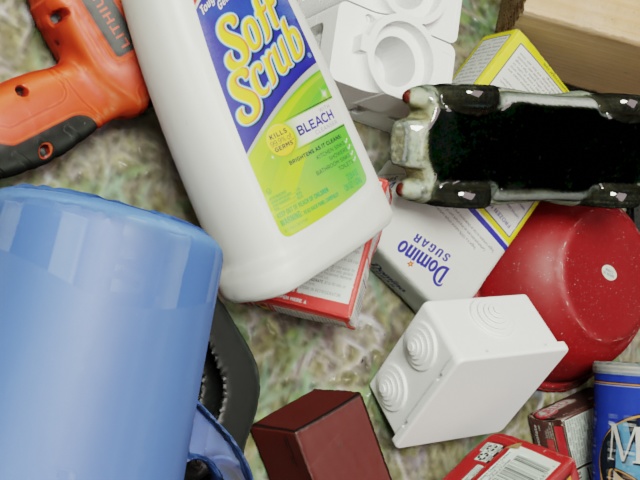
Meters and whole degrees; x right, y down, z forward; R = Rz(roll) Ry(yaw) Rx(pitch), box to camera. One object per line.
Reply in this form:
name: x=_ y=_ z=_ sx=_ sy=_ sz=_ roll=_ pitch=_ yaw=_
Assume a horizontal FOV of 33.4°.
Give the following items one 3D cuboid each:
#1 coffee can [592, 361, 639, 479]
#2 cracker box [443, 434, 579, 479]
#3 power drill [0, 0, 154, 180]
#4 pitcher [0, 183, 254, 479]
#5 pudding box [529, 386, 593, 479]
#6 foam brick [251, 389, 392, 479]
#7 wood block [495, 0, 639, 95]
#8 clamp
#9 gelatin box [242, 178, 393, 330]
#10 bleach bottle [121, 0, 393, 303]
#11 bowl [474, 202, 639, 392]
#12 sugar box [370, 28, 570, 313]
coffee can: x=0.228 y=0.151 z=0.691 sx=0.102 sy=0.103 sz=0.140 roll=6 pitch=84 yaw=-33
cracker box: x=0.101 y=0.249 z=0.639 sx=0.164 sy=0.072 sz=0.213 roll=-36 pitch=120 yaw=-29
power drill: x=-0.182 y=-0.080 z=0.521 sx=0.187 sy=0.057 sz=0.184 roll=-40 pitch=111 yaw=-26
pitcher: x=-0.110 y=0.107 z=0.469 sx=0.149 sy=0.145 sz=0.243 roll=30 pitch=71 yaw=-67
pudding box: x=0.207 y=0.152 z=0.763 sx=0.113 sy=0.039 sz=0.090 roll=-15 pitch=95 yaw=-31
foam brick: x=0.004 y=0.134 z=0.623 sx=0.051 sy=0.053 sz=0.078 roll=-24 pitch=99 yaw=-33
wood block: x=0.232 y=-0.149 z=0.725 sx=0.206 sy=0.091 sz=0.090 roll=15 pitch=75 yaw=-2
clamp: x=-0.081 y=0.119 z=0.561 sx=0.164 sy=0.036 sz=0.210 roll=-13 pitch=103 yaw=-37
gelatin box: x=-0.004 y=0.001 z=0.622 sx=0.073 sy=0.030 sz=0.089 roll=12 pitch=73 yaw=13
bleach bottle: x=-0.054 y=-0.101 z=0.537 sx=0.102 sy=0.068 sz=0.251 roll=-33 pitch=104 yaw=-35
bowl: x=0.181 y=0.026 z=0.748 sx=0.161 sy=0.055 sz=0.162 roll=4 pitch=83 yaw=-33
sugar box: x=0.097 y=-0.042 z=0.694 sx=0.093 sy=0.048 sz=0.176 roll=46 pitch=74 yaw=-21
